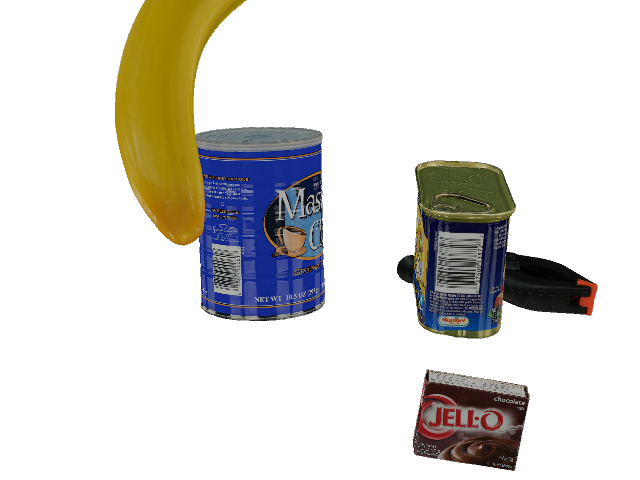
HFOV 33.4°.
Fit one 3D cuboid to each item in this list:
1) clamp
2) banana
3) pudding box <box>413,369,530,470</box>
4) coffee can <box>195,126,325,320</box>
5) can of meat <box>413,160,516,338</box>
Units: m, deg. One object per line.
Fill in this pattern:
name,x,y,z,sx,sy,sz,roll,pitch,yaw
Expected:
clamp,0.165,0.026,0.966,0.171,0.039,0.120,15,29,15
banana,-0.064,-0.087,0.524,0.069,0.197,0.037,12,-33,7
pudding box,0.162,0.194,1.154,0.113,0.090,0.039,8,21,2
coffee can,-0.048,-0.016,0.861,0.103,0.140,0.103,-1,13,0
can of meat,0.088,0.004,0.680,0.057,0.084,0.102,2,21,1
